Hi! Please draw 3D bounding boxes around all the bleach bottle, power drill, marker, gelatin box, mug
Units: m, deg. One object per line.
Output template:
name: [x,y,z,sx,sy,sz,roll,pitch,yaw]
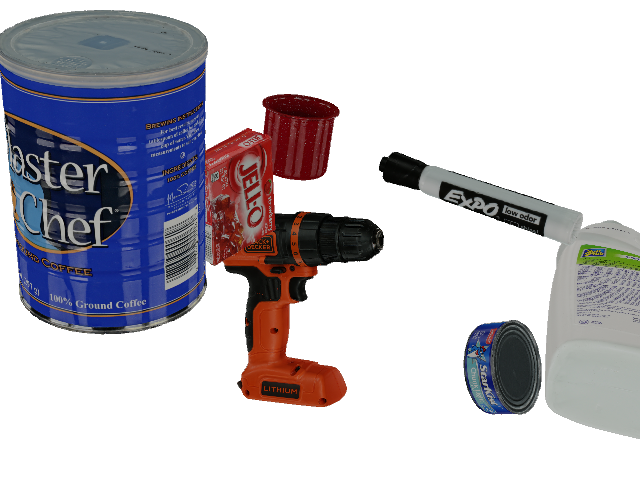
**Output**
bleach bottle: [0.221,0.047,0.786,0.102,0.068,0.250,12,26,10]
power drill: [-0.019,0.064,1.039,0.185,0.188,0.057,2,11,30]
marker: [0.087,-0.026,0.601,0.121,0.020,0.020,21,9,25]
gelatin box: [-0.070,-0.035,0.847,0.030,0.089,0.073,24,39,33]
mug: [-0.023,-0.127,1.293,0.093,0.081,0.117,17,25,20]

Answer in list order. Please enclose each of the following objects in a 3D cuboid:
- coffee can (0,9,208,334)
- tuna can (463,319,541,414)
coffee can: [-0.110,-0.037,0.555,0.103,0.140,0.103,2,28,-1]
tuna can: [0.168,0.117,0.981,0.034,0.086,0.085,-9,-6,40]
